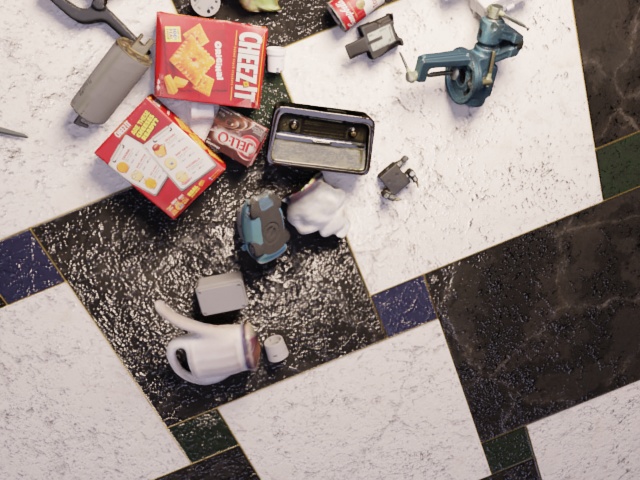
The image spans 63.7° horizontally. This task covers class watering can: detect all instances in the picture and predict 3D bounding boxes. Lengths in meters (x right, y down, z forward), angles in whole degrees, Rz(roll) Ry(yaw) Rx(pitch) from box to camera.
[{"bbox_3d":[-0.261,0.248,1.239,0.224,0.106,0.339,-9,135,-6],"label":"watering can"}]

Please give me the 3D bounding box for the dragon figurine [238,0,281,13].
[{"bbox_3d":[-0.089,-0.555,0.981,0.410,0.125,0.237,6,131,-26],"label":"dragon figurine"}]

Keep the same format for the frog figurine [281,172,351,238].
[{"bbox_3d":[0.004,-0.059,1.173,0.138,0.123,0.158,-40,102,-11],"label":"frog figurine"}]
